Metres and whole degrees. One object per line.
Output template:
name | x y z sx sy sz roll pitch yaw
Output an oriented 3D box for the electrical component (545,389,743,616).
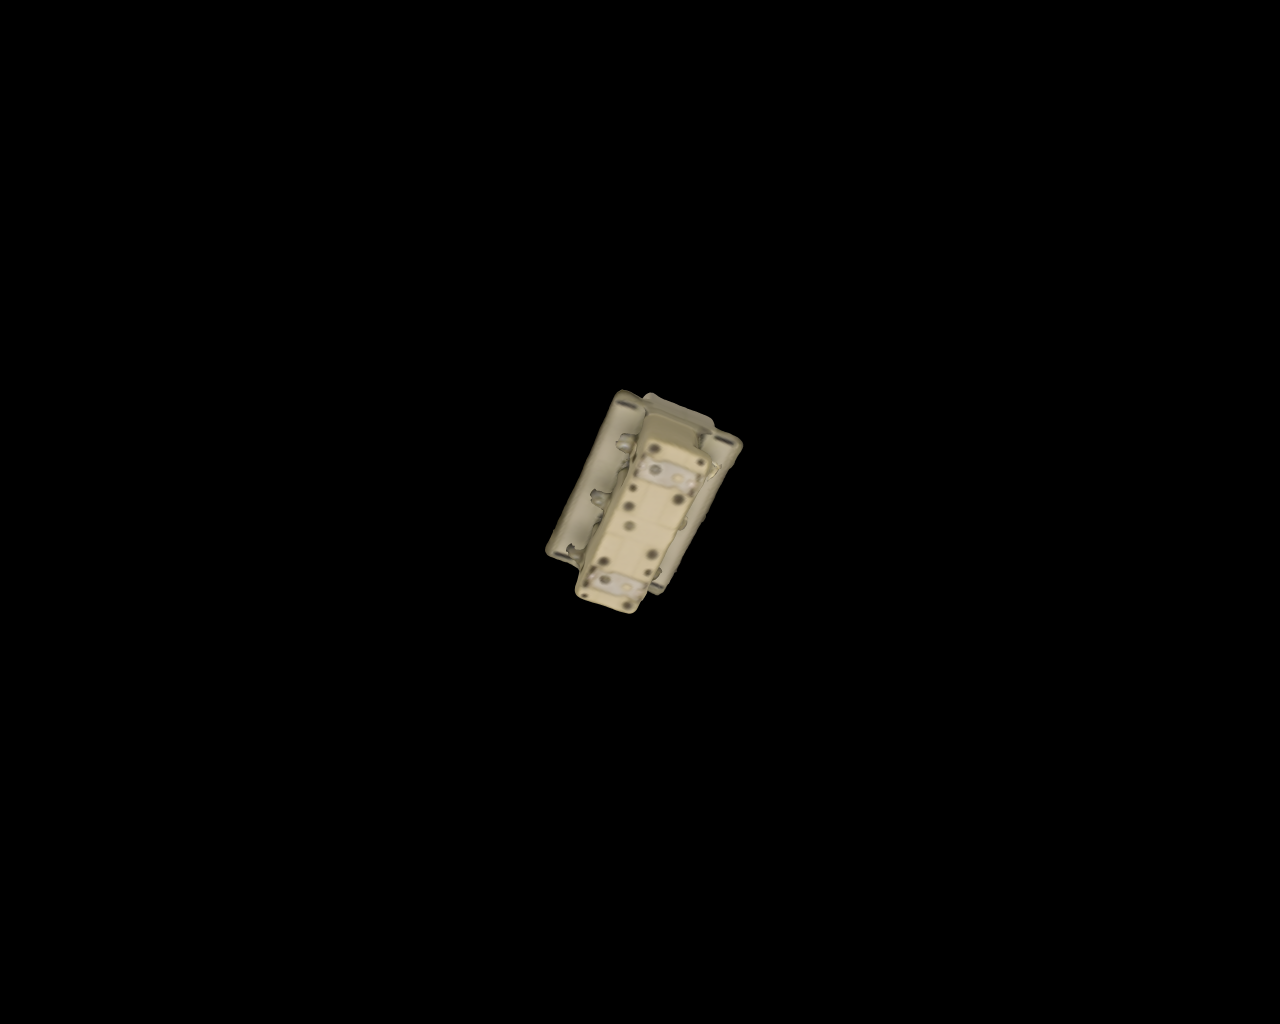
electrical component | 0.001 -0.003 0.650 0.079 0.121 0.063 21 28 -12
